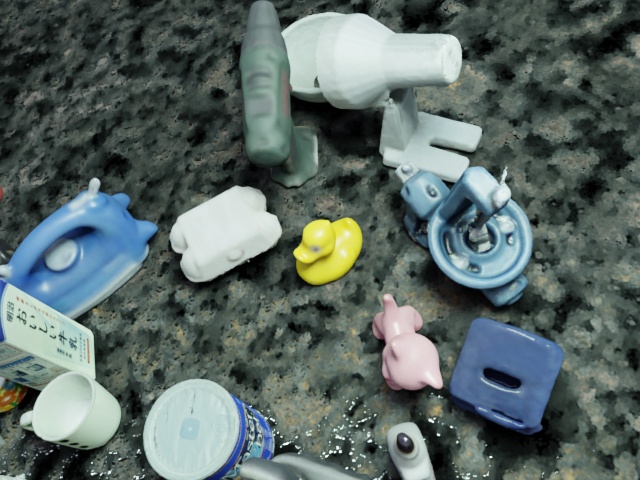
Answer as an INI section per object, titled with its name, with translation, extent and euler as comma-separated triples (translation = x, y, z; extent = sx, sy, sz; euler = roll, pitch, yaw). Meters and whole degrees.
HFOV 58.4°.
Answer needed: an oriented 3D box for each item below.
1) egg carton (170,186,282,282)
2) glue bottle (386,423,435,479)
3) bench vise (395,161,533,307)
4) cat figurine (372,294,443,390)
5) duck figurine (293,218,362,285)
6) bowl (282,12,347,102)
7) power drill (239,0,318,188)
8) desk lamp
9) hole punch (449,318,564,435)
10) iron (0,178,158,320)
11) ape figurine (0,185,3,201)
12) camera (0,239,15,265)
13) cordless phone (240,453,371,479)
[egg carton]
translation = -0.133, -0.007, 0.808
extent = 0.150, 0.069, 0.107
euler = -30, 61, -4
[glue bottle]
translation = 0.091, 0.218, 0.581
extent = 0.037, 0.173, 0.078
euler = -22, 60, 1
[bench vise]
translation = 0.154, -0.027, 0.668
extent = 0.206, 0.220, 0.121
euler = 29, 73, 24
[cat figurine]
translation = 0.097, 0.122, 0.661
extent = 0.067, 0.118, 0.127
euler = -18, 61, 3
[duck figurine]
translation = 0.007, 0.003, 0.762
extent = 0.104, 0.086, 0.077
euler = -41, 62, -10
[bowl]
translation = 0.007, -0.278, 0.915
extent = 0.167, 0.075, 0.167
euler = -5, 62, 10
[power drill]
translation = -0.060, -0.181, 0.802
extent = 0.075, 0.209, 0.229
euler = -7, 62, 9
[desk lamp]
translation = 0.111, -0.197, 0.770
extent = 0.202, 0.214, 0.118
euler = 18, 68, 21
[hole punch]
translation = 0.206, 0.152, 0.637
extent = 0.108, 0.091, 0.101
euler = 19, 68, 21
[iron]
translation = -0.365, 0.027, 0.800
extent = 0.258, 0.142, 0.118
euler = -44, 62, -12
[ape figurine]
translation = -0.574, -0.085, 0.933
extent = 0.076, 0.092, 0.077
euler = -13, 61, 6
[camera]
translation = -0.508, 0.067, 0.834
extent = 0.137, 0.101, 0.143
euler = -38, 61, -8
[cordless phone]
translation = -0.003, 0.265, 0.571
extent = 0.147, 0.185, 0.094
euler = 10, 66, 17
